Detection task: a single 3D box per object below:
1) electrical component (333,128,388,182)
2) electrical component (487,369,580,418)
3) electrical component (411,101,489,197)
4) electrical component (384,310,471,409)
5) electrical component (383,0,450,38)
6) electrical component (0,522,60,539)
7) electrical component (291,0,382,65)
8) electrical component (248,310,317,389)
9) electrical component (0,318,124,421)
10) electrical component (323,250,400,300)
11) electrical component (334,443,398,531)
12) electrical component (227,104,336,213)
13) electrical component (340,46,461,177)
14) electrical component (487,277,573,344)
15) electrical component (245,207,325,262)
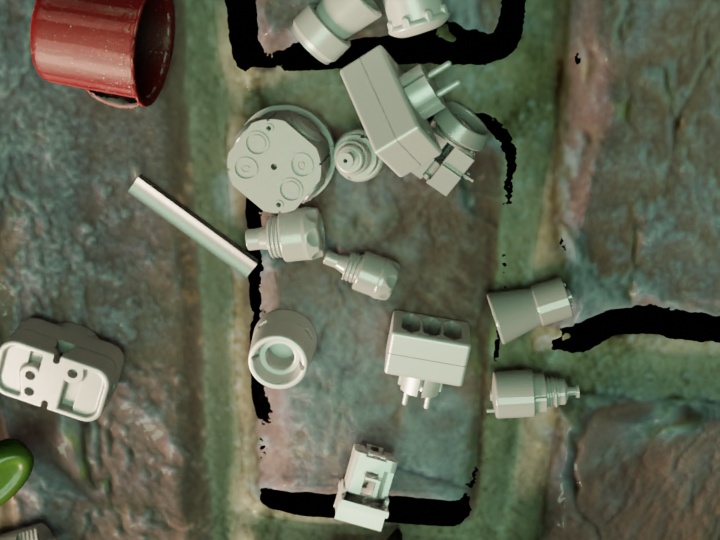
[{"bbox_3d":[-0.001,-0.088,0.827,0.040,0.078,0.040,3,102,14],"label":"electrical component"},{"bbox_3d":[0.146,0.104,0.910,0.078,0.040,0.040,-3,111,5],"label":"electrical component"},{"bbox_3d":[0.067,-0.096,0.833,0.066,0.048,0.055,34,117,-9],"label":"electrical component"},{"bbox_3d":[0.053,0.082,0.903,0.066,0.047,0.076,10,112,0],"label":"electrical component"},{"bbox_3d":[0.037,-0.205,0.793,0.048,0.048,0.062,-16,103,10],"label":"electrical component"},{"bbox_3d":[-0.318,0.264,1.004,0.081,0.043,0.043,-18,109,10],"label":"electrical component"},{"bbox_3d":[-0.018,-0.187,0.803,0.055,0.045,0.045,-42,103,18],"label":"electrical component"},{"bbox_3d":[-0.066,0.068,0.906,0.055,0.047,0.055,1,112,3],"label":"electrical component"},{"bbox_3d":[-0.255,0.082,0.918,0.095,0.059,0.053,19,112,-4],"label":"electrical component"},{"bbox_3d":[0.000,0.000,0.882,0.061,0.035,0.035,21,112,-2],"label":"electrical component"},{"bbox_3d":[0.006,0.187,0.938,0.042,0.081,0.063,17,89,-3],"label":"electrical component"},{"bbox_3d":[-0.061,-0.086,0.839,0.080,0.051,0.080,3,110,9],"label":"electrical component"},{"bbox_3d":[0.039,-0.127,0.798,0.076,0.083,0.047,-30,151,15],"label":"electrical component"},{"bbox_3d":[0.141,0.031,0.881,0.065,0.044,0.044,-18,109,6],"label":"electrical component"},{"bbox_3d":[-0.061,-0.028,0.870,0.062,0.043,0.043,-6,111,7],"label":"electrical component"}]
